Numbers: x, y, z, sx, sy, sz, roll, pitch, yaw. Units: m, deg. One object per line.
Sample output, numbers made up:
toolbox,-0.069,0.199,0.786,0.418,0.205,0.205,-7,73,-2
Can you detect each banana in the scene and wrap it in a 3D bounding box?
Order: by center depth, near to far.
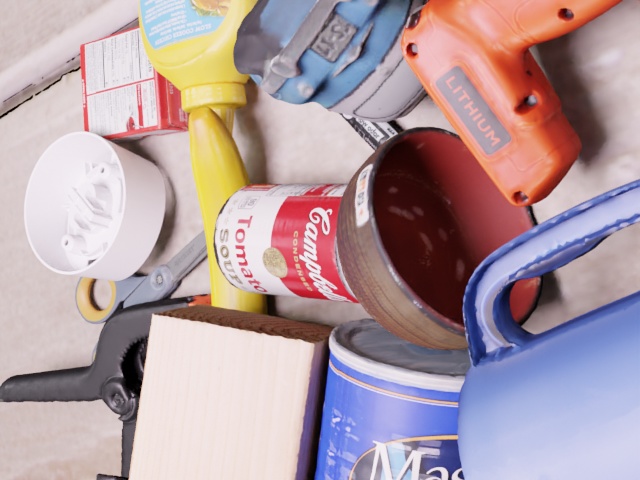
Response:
banana,-0.056,0.017,0.666,0.037,0.069,0.198,-3,93,8

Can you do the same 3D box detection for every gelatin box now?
gelatin box,-0.130,-0.108,0.748,0.089,0.030,0.073,-5,89,42

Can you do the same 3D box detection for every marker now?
marker,0.015,-0.083,0.626,0.121,0.020,0.020,49,123,28

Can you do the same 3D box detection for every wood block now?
wood block,-0.051,0.146,0.585,0.091,0.090,0.206,8,92,11

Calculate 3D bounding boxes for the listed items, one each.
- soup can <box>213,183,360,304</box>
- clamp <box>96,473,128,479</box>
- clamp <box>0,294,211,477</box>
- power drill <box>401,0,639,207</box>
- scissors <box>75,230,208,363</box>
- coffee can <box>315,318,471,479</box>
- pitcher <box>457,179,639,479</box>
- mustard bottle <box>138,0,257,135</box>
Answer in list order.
soup can,-0.004,0.001,0.617,0.102,0.068,0.068,3,95,43
clamp,-0.098,0.160,0.677,0.039,0.120,0.171,11,127,23
clamp,-0.141,0.105,0.754,0.165,0.036,0.210,40,118,13
power drill,0.139,-0.091,0.446,0.188,0.057,0.184,-37,88,39
scissors,-0.123,0.019,0.761,0.096,0.016,0.202,51,123,27
coffee can,0.048,0.122,0.555,0.103,0.102,0.140,16,104,40
pitcher,0.177,0.051,0.416,0.243,0.149,0.145,-34,38,35
mustard bottle,-0.075,-0.158,0.675,0.096,0.058,0.191,-7,88,37
